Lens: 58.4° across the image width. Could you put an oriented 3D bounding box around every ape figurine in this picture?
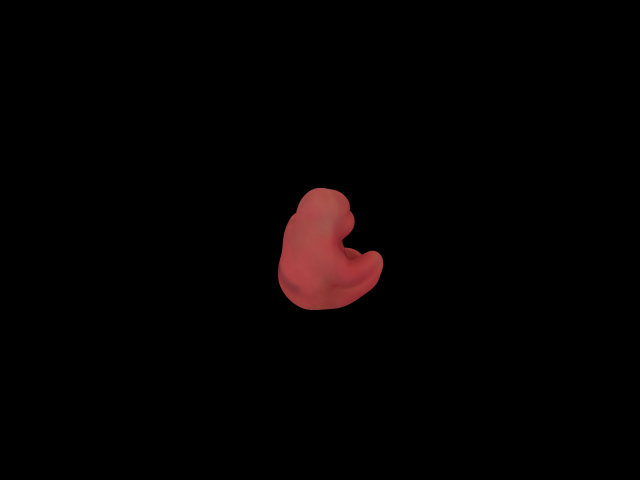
[{"bbox_3d":[0.004,0.001,0.400,0.076,0.092,0.077,-27,56,-19],"label":"ape figurine"}]
